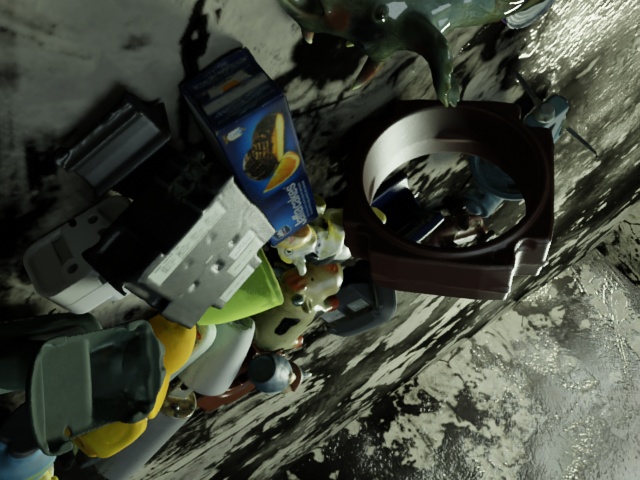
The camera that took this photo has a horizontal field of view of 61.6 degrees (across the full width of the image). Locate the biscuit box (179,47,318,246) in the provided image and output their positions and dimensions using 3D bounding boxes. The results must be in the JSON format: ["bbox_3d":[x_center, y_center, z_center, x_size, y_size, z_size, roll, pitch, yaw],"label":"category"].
[{"bbox_3d":[-0.052,-0.068,0.474,0.063,0.059,0.202,-34,157,-8],"label":"biscuit box"}]

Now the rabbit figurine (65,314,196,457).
[{"bbox_3d":[-0.208,0.155,0.605,0.173,0.122,0.162,-46,166,-32],"label":"rabbit figurine"}]

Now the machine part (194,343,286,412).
[{"bbox_3d":[-0.137,0.208,0.864,0.179,0.056,0.179,-30,156,-15],"label":"machine part"}]

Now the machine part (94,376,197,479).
[{"bbox_3d":[-0.260,0.276,0.790,0.243,0.079,0.079,-46,155,21],"label":"machine part"}]

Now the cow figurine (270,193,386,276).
[{"bbox_3d":[-0.003,-0.003,0.641,0.167,0.068,0.098,-13,142,-44],"label":"cow figurine"}]

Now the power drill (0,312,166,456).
[{"bbox_3d":[-0.237,0.101,0.395,0.207,0.086,0.232,-9,177,31],"label":"power drill"}]

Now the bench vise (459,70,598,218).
[{"bbox_3d":[0.303,-0.138,0.774,0.224,0.129,0.240,-35,162,-7],"label":"bench vise"}]

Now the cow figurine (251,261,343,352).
[{"bbox_3d":[-0.038,0.088,0.755,0.127,0.085,0.195,-8,147,-50],"label":"cow figurine"}]

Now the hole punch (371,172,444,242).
[{"bbox_3d":[0.107,-0.017,0.761,0.142,0.092,0.115,-40,160,-3],"label":"hole punch"}]

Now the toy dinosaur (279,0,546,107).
[{"bbox_3d":[0.168,-0.244,0.406,0.405,0.131,0.192,-37,169,-12],"label":"toy dinosaur"}]

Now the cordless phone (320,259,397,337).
[{"bbox_3d":[0.075,0.058,0.866,0.146,0.088,0.184,-33,-162,46],"label":"cordless phone"}]

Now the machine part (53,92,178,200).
[{"bbox_3d":[-0.129,-0.056,0.417,0.084,0.039,0.138,-44,155,1],"label":"machine part"}]

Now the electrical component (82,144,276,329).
[{"bbox_3d":[-0.100,0.005,0.425,0.115,0.058,0.134,-47,156,-9],"label":"electrical component"}]

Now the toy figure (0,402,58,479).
[{"bbox_3d":[-0.347,0.246,0.611,0.089,0.082,0.180,-3,146,-32],"label":"toy figure"}]

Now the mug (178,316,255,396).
[{"bbox_3d":[-0.129,0.141,0.731,0.107,0.081,0.109,-55,169,22],"label":"mug"}]

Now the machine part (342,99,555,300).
[{"bbox_3d":[0.132,-0.048,0.555,0.087,0.202,0.201,68,31,-59],"label":"machine part"}]

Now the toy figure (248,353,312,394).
[{"bbox_3d":[-0.062,0.203,0.810,0.058,0.064,0.154,-47,155,-4],"label":"toy figure"}]

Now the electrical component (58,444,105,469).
[{"bbox_3d":[-0.297,0.249,0.690,0.048,0.075,0.119,-10,140,-47],"label":"electrical component"}]

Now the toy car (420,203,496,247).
[{"bbox_3d":[0.236,-0.021,0.927,0.202,0.089,0.053,-12,145,-44],"label":"toy car"}]
